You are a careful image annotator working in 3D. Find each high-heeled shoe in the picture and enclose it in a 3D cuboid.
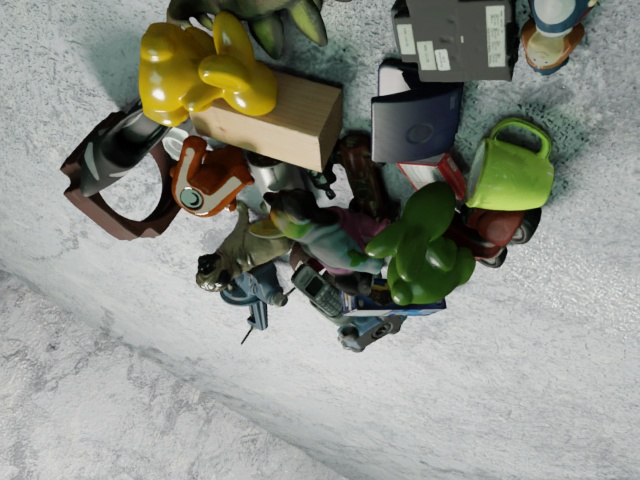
[{"bbox_3d":[-0.283,-0.161,0.847,0.145,0.248,0.086,23,172,47],"label":"high-heeled shoe"}]

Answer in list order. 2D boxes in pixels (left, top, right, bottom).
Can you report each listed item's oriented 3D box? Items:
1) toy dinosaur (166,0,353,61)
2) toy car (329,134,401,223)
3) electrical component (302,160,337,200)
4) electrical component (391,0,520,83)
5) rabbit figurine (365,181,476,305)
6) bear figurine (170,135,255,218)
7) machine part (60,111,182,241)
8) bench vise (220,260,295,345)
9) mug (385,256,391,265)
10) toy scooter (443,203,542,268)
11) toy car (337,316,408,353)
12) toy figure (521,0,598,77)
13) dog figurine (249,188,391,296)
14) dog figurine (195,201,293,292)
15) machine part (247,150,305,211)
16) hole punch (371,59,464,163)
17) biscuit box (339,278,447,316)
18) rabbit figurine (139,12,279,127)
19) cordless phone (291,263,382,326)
[{"bbox_3d":[-0.079,-0.301,0.602,0.472,0.105,0.198,9,151,46],"label":"toy dinosaur"},{"bbox_3d":[0.074,-0.086,0.865,0.089,0.053,0.201,7,144,23],"label":"toy car"},{"bbox_3d":[-0.009,-0.119,0.860,0.045,0.078,0.102,-19,127,26],"label":"electrical component"},{"bbox_3d":[0.146,-0.233,0.582,0.134,0.058,0.114,10,144,25],"label":"electrical component"},{"bbox_3d":[0.139,-0.001,0.770,0.121,0.159,0.170,32,134,39],"label":"rabbit figurine"},{"bbox_3d":[-0.163,-0.119,0.896,0.120,0.196,0.132,36,123,-4],"label":"bear figurine"},{"bbox_3d":[-0.345,-0.114,0.980,0.087,0.201,0.201,-4,138,44],"label":"machine part"},{"bbox_3d":[-0.152,0.135,1.280,0.224,0.129,0.240,19,132,25],"label":"bench vise"},{"bbox_3d":[0.160,0.024,0.942,0.107,0.081,0.110,50,147,-17],"label":"mug"},{"bbox_3d":[0.241,-0.023,0.819,0.135,0.075,0.183,24,154,6],"label":"toy scooter"},{"bbox_3d":[0.103,0.165,1.167,0.103,0.162,0.109,60,-179,39],"label":"toy car"},{"bbox_3d":[0.234,-0.223,0.537,0.064,0.058,0.154,54,167,34],"label":"toy figure"},{"bbox_3d":[-0.002,-0.003,0.880,0.219,0.108,0.191,18,150,3],"label":"dog figurine"},{"bbox_3d":[-0.138,0.032,1.063,0.173,0.190,0.121,2,142,31],"label":"dog figurine"},{"bbox_3d":[-0.067,-0.093,0.931,0.079,0.079,0.243,11,147,23],"label":"machine part"},{"bbox_3d":[0.120,-0.157,0.689,0.116,0.092,0.142,12,144,15],"label":"hole punch"},{"bbox_3d":[0.140,0.108,1.014,0.202,0.063,0.059,3,160,-25],"label":"biscuit box"},{"bbox_3d":[-0.131,-0.212,0.671,0.173,0.122,0.162,16,162,-14],"label":"rabbit figurine"},{"bbox_3d":[0.024,0.069,1.030,0.089,0.146,0.184,33,172,43],"label":"cordless phone"}]
